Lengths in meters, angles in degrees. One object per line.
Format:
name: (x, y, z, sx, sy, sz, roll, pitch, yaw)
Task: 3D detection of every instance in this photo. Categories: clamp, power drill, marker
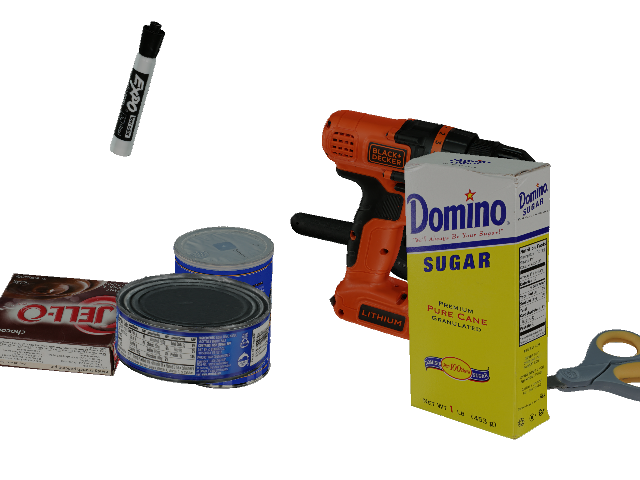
clamp: (0.078, -0.001, 1.253, 0.210, 0.036, 0.164, 38, 42, 26)
power drill: (0.084, -0.010, 0.902, 0.185, 0.188, 0.057, 16, 25, 24)
marker: (-0.155, -0.128, 0.908, 0.020, 0.121, 0.020, 17, 25, -9)

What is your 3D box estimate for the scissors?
scissors: (0.205, 0.103, 0.881, 0.201, 0.016, 0.096, 3, 30, -9)

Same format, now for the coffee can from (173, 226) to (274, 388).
coffee can: (-0.101, 0.069, 1.115, 0.103, 0.140, 0.103, 2, 22, -1)

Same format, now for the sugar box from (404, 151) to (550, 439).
sugar box: (0.103, 0.034, 0.706, 0.048, 0.176, 0.094, -19, 21, -42)

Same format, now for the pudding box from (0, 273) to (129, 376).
pudding box: (-0.220, 0.071, 0.908, 0.113, 0.039, 0.090, 3, 31, 3)

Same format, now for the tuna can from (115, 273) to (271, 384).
tuna can: (-0.071, 0.048, 0.592, 0.086, 0.034, 0.086, 5, 17, -2)
